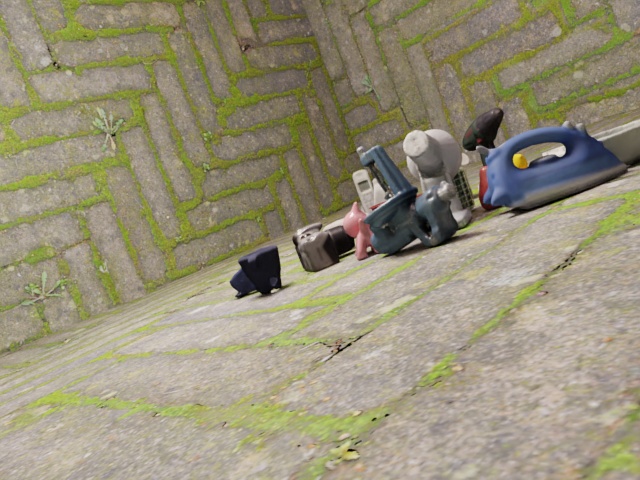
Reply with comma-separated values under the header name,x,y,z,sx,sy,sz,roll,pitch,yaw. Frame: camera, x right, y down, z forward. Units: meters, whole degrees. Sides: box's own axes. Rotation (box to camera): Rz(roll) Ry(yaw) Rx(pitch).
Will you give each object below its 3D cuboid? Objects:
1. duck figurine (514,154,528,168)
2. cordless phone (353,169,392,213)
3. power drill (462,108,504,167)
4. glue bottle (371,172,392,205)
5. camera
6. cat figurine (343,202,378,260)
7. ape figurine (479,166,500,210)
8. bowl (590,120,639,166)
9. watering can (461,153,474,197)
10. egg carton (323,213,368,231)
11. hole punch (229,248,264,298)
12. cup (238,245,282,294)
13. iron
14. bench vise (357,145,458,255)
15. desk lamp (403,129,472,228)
name,x,y,z,sx,sy,sz,roll,pitch,yaw
duck figurine,0.469,-0.158,1.331,0.078,0.086,0.104,-23,5,-22
cordless phone,0.186,-0.141,1.770,0.147,0.185,0.094,-21,5,1
power drill,0.469,-0.244,1.565,0.075,0.208,0.229,-22,5,-8
glue bottle,0.181,-0.120,1.625,0.078,0.173,0.037,-17,6,35
camera,0.013,0.005,1.363,0.137,0.101,0.143,-22,5,-12
cat figurine,0.089,-0.025,1.258,0.067,0.118,0.128,-21,5,-1
ape figurine,0.371,-0.116,1.232,0.076,0.092,0.078,-21,5,-2
bowl,0.590,-0.182,1.138,0.167,0.075,0.167,-21,5,2
watering can,0.352,-0.193,1.580,0.172,0.194,0.101,-16,7,46
egg carton,0.081,-0.028,1.646,0.150,0.069,0.107,-18,5,31
hole punch,-0.165,0.077,1.370,0.101,0.091,0.109,-20,5,13
cup,-0.122,0.070,1.235,0.091,0.095,0.118,-20,5,7
iron,0.423,-0.148,1.065,0.258,0.141,0.119,-20,5,6
bench vise,0.160,-0.092,1.082,0.206,0.220,0.122,-18,5,30
desk lamp,0.244,-0.131,1.210,0.117,0.213,0.204,-19,5,23
